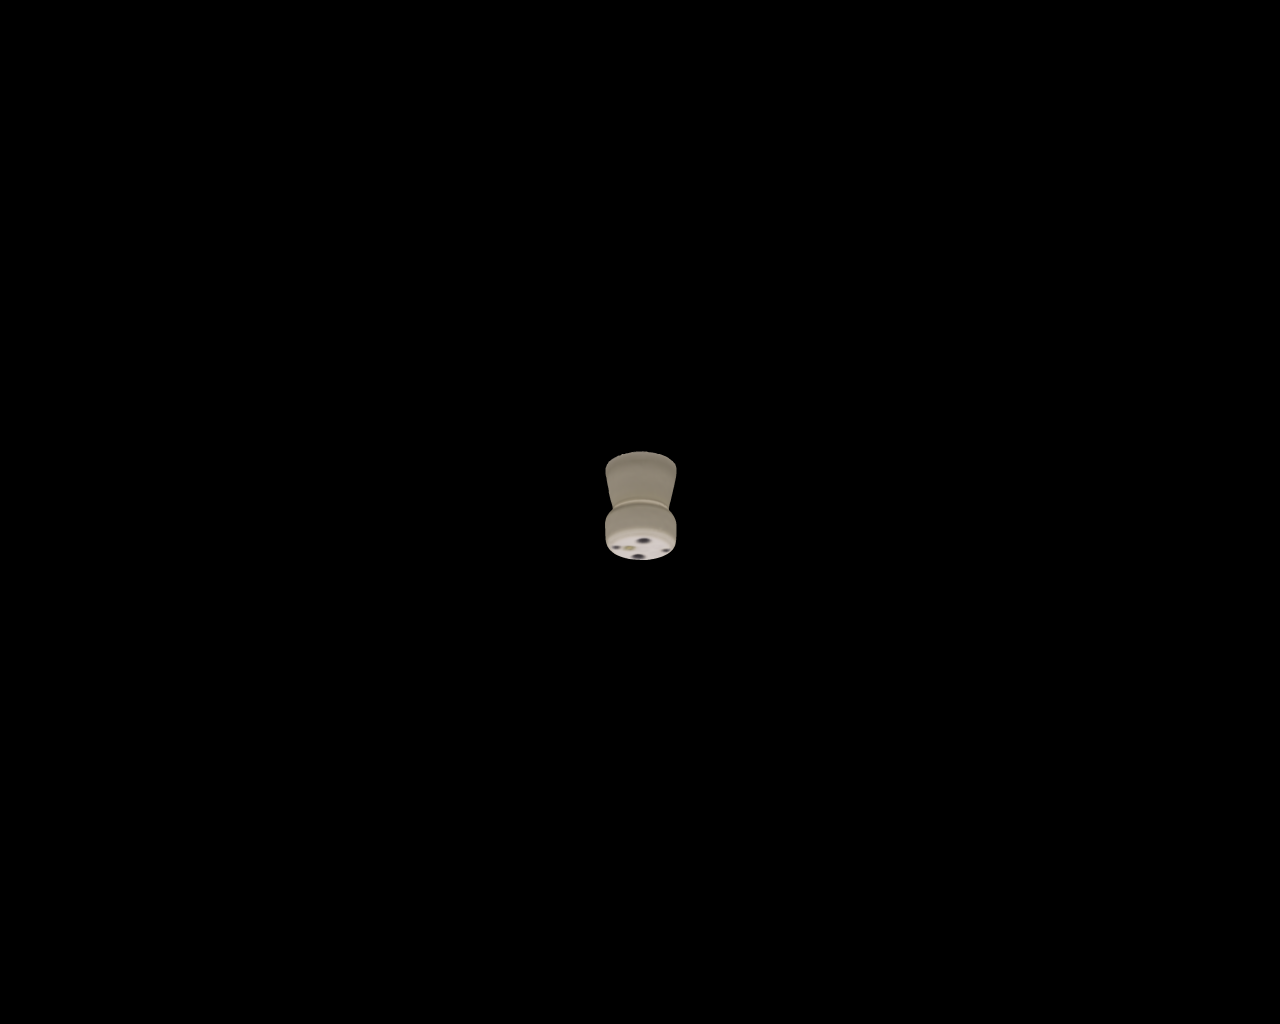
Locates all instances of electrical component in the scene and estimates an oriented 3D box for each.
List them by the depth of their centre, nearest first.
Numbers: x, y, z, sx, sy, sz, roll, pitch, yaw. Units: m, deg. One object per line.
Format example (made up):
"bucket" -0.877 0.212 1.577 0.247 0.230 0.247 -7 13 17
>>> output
"electrical component" 0.001 -0.003 0.650 0.045 0.055 0.044 0 -26 0
